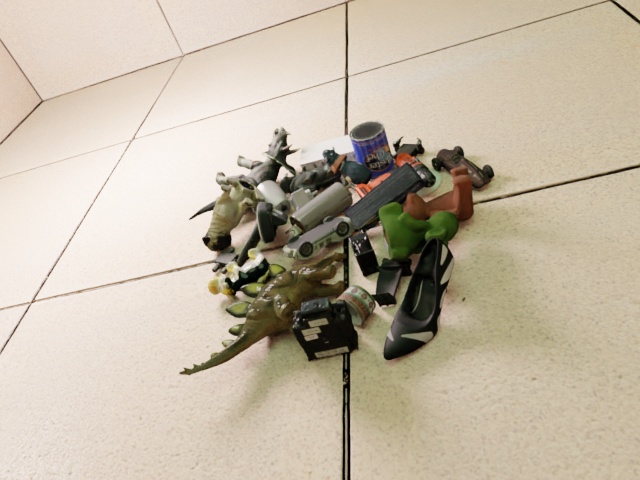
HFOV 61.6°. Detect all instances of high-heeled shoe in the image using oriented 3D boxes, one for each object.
[{"bbox_3d":[0.192,0.113,1.063,0.086,0.145,0.249,15,49,40],"label":"high-heeled shoe"}]

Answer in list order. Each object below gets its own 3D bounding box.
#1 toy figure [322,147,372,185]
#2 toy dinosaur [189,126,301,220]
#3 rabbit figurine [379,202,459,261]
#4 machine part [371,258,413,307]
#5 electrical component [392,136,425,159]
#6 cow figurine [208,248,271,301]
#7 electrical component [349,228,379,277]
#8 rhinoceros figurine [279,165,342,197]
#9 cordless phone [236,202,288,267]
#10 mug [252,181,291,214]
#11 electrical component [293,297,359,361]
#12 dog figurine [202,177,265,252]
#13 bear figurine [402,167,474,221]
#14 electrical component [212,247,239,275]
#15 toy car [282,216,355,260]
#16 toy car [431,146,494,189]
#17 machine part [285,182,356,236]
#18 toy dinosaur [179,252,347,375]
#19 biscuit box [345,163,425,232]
[{"bbox_3d":[0.071,-0.204,1.517,0.155,0.057,0.064,32,39,12],"label":"toy figure"},{"bbox_3d":[-0.209,-0.172,1.654,0.192,0.131,0.405,12,55,38],"label":"toy dinosaur"},{"bbox_3d":[0.231,-0.021,1.197,0.170,0.121,0.159,-15,31,0],"label":"rabbit figurine"},{"bbox_3d":[0.159,0.089,1.201,0.084,0.039,0.139,4,43,24],"label":"machine part"},{"bbox_3d":[0.255,-0.268,1.583,0.102,0.045,0.078,16,50,40],"label":"electrical component"},{"bbox_3d":[-0.195,0.100,1.347,0.167,0.068,0.098,-33,44,-12],"label":"cow figurine"},{"bbox_3d":[0.102,0.021,1.282,0.048,0.074,0.119,-21,41,1],"label":"electrical component"},{"bbox_3d":[-0.028,-0.180,1.598,0.190,0.073,0.112,-16,39,9],"label":"rhinoceros figurine"},{"bbox_3d":[-0.169,-0.007,1.452,0.184,0.089,0.147,-57,8,9],"label":"cordless phone"},{"bbox_3d":[-0.142,-0.110,1.567,0.109,0.080,0.107,-37,45,-15],"label":"mug"},{"bbox_3d":[0.009,0.176,1.089,0.115,0.134,0.058,-14,38,8],"label":"electrical component"},{"bbox_3d":[-0.256,-0.069,1.535,0.121,0.190,0.172,35,24,10],"label":"dog figurine"},{"bbox_3d":[0.268,-0.093,1.299,0.196,0.131,0.120,-5,21,15],"label":"bear figurine"},{"bbox_3d":[-0.252,0.055,1.464,0.063,0.021,0.094,7,45,33],"label":"electrical component"},{"bbox_3d":[-0.003,-0.004,1.366,0.202,0.056,0.074,-30,28,-23],"label":"toy car"},{"bbox_3d":[0.377,-0.195,1.427,0.089,0.053,0.202,-25,35,-8],"label":"toy car"},{"bbox_3d":[0.004,-0.081,1.456,0.243,0.079,0.079,-39,40,-19],"label":"machine part"},{"bbox_3d":[-0.102,0.154,1.206,0.199,0.104,0.471,8,37,44],"label":"toy dinosaur"},{"bbox_3d":[0.164,-0.103,1.342,0.203,0.059,0.063,-38,69,10],"label":"biscuit box"}]
